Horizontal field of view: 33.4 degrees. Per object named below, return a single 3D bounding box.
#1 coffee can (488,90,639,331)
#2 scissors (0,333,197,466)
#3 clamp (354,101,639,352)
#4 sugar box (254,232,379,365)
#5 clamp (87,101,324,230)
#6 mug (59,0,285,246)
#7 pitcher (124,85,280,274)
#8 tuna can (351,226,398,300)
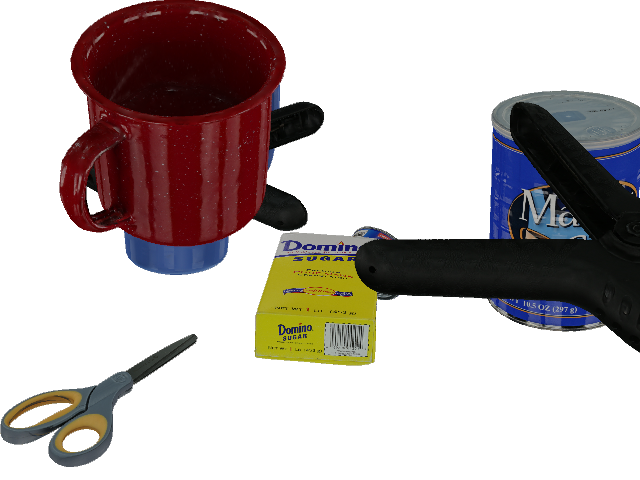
[{"bbox_3d":[0.170,-0.022,0.746,0.103,0.140,0.103,-2,26,1],"label":"coffee can"},{"bbox_3d":[-0.162,0.131,0.882,0.201,0.016,0.096,-18,37,-35],"label":"scissors"},{"bbox_3d":[0.132,0.012,0.486,0.210,0.036,0.164,31,49,31],"label":"clamp"},{"bbox_3d":[0.002,0.043,0.886,0.093,0.048,0.176,4,23,3],"label":"sugar box"},{"bbox_3d":[-0.078,-0.058,0.716,0.171,0.039,0.120,8,38,12],"label":"clamp"},{"bbox_3d":[-0.071,-0.045,0.485,0.093,0.081,0.117,28,49,21],"label":"mug"},{"bbox_3d":[-0.136,-0.091,1.082,0.144,0.243,0.149,-11,27,-29],"label":"pitcher"},{"bbox_3d":[0.064,0.027,1.224,0.086,0.086,0.033,0,39,47],"label":"tuna can"}]
